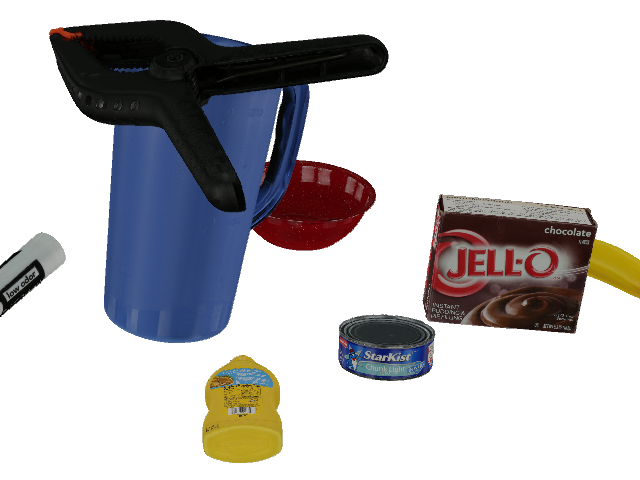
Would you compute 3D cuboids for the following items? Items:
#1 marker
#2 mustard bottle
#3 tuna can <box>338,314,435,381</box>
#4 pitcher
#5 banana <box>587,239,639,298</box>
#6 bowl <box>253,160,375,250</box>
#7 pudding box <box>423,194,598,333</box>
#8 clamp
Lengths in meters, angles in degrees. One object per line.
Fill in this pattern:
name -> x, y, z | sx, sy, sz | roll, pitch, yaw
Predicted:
marker -> -0.162, 0.037, 0.480 | 0.020, 0.020, 0.121 | 0, 34, 39
mustard bottle -> -0.099, 0.202, 1.352 | 0.096, 0.058, 0.191 | -3, 26, -3
tuna can -> 0.058, 0.095, 0.951 | 0.086, 0.034, 0.086 | 2, 14, -1
pitcher -> -0.102, -0.045, 0.876 | 0.149, 0.243, 0.145 | 12, 20, 3
banana -> 0.244, 0.021, 1.043 | 0.198, 0.037, 0.069 | 10, 47, 25
bowl -> -0.022, -0.033, 1.174 | 0.162, 0.055, 0.162 | 4, 27, -2
pudding box -> 0.136, 0.017, 0.777 | 0.113, 0.090, 0.039 | 4, 28, -1
clamp -> -0.075, -0.099, 0.647 | 0.210, 0.036, 0.164 | 25, 49, 31
